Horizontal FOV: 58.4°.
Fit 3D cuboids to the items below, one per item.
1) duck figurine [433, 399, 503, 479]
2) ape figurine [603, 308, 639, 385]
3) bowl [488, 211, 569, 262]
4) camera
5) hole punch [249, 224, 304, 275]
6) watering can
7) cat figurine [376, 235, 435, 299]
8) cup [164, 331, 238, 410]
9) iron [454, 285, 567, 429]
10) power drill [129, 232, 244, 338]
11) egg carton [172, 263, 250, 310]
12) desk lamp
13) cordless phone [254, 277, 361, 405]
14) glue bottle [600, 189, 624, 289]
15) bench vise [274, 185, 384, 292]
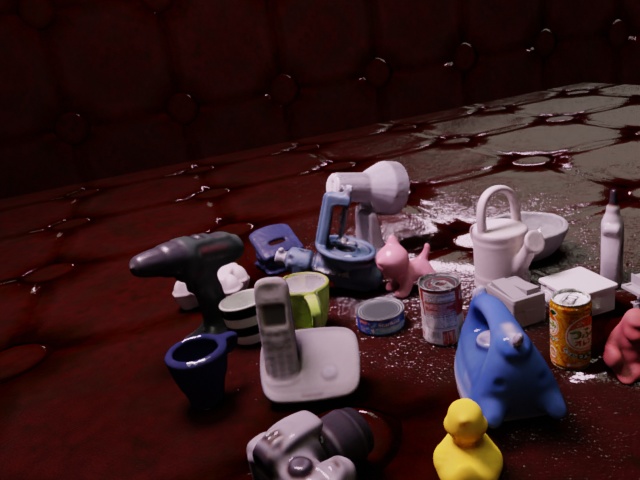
[{"bbox_3d":[0.165,0.225,0.647,0.077,0.086,0.105,-3,21,16],"label":"duck figurine"},{"bbox_3d":[0.422,0.136,0.771,0.077,0.092,0.076,-3,21,17],"label":"ape figurine"},{"bbox_3d":[0.418,0.001,1.170,0.167,0.075,0.167,-8,20,3],"label":"bowl"},{"bbox_3d":[0.003,0.245,0.642,0.137,0.101,0.142,-23,24,-33],"label":"camera"},{"bbox_3d":[-0.096,0.019,1.319,0.109,0.091,0.100,-19,22,-25],"label":"hole punch"},{"bbox_3d":[0.335,-0.004,1.044,0.172,0.194,0.101,11,28,44],"label":"watering can"},{"bbox_3d":[0.160,0.045,1.097,0.128,0.118,0.067,-15,21,-17],"label":"cat figurine"},{"bbox_3d":[-0.166,0.196,0.857,0.091,0.095,0.118,11,28,43],"label":"cup"},{"bbox_3d":[0.236,0.135,0.781,0.118,0.141,0.258,-9,20,1],"label":"iron"},{"bbox_3d":[-0.216,0.087,1.010,0.075,0.209,0.230,5,24,34],"label":"power drill"},{"bbox_3d":[-0.224,0.096,1.193,0.150,0.069,0.107,-5,20,11],"label":"egg carton"},{"bbox_3d":[0.098,-0.058,1.265,0.204,0.214,0.117,-19,22,-26],"label":"desk lamp"},{"bbox_3d":[-0.021,0.138,0.821,0.147,0.185,0.094,-8,20,3],"label":"cordless phone"},{"bbox_3d":[0.511,-0.006,1.002,0.037,0.173,0.078,2,23,29],"label":"glue bottle"},{"bbox_3d":[0.012,0.008,1.112,0.207,0.220,0.121,-11,20,-6],"label":"bench vise"}]
